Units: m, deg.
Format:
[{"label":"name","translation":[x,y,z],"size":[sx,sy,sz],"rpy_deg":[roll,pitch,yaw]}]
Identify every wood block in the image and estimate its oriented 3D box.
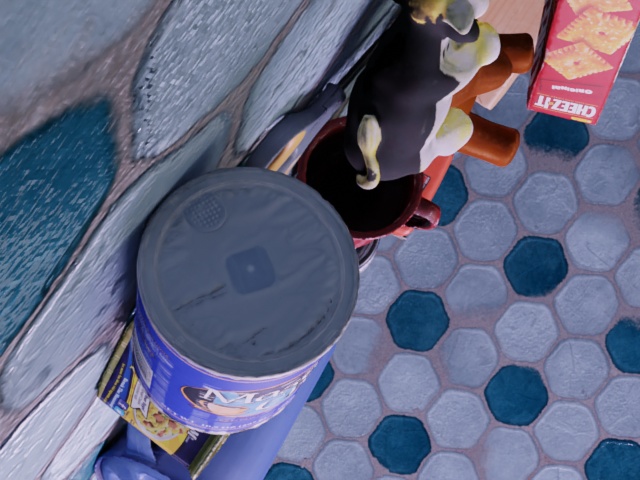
[{"label":"wood block","translation":[0.202,-0.246,1.073],"size":[0.206,0.091,0.090],"rpy_deg":[-56,175,37]}]

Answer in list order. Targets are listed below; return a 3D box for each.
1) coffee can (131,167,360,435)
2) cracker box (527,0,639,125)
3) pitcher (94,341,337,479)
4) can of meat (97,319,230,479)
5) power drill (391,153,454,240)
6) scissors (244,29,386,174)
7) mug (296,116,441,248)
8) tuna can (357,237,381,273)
[{"label":"coffee can","translation":[-0.044,0.037,0.549],"size":[0.102,0.103,0.140],"rpy_deg":[-52,176,-23]},{"label":"cracker box","translation":[0.226,-0.220,0.865],"size":[0.214,0.072,0.164],"rpy_deg":[87,18,-67]},{"label":"pitcher","translation":[-0.085,0.145,0.964],"size":[0.149,0.145,0.242],"rpy_deg":[-39,-167,53]},{"label":"can of meat","translation":[-0.083,0.086,0.658],"size":[0.057,0.084,0.102],"rpy_deg":[-49,174,-49]},{"label":"power drill","translation":[0.103,-0.084,1.100],"size":[0.184,0.057,0.187],"rpy_deg":[-63,177,13]},{"label":"scissors","translation":[0.003,-0.087,0.656],"size":[0.201,0.016,0.096],"rpy_deg":[-53,176,-10]},{"label":"mug","translation":[0.035,-0.035,0.805],"size":[0.081,0.117,0.093],"rpy_deg":[131,-23,-77]},{"label":"tuna can","translation":[0.012,-0.007,0.955],"size":[0.086,0.086,0.034],"rpy_deg":[-53,174,-11]}]
